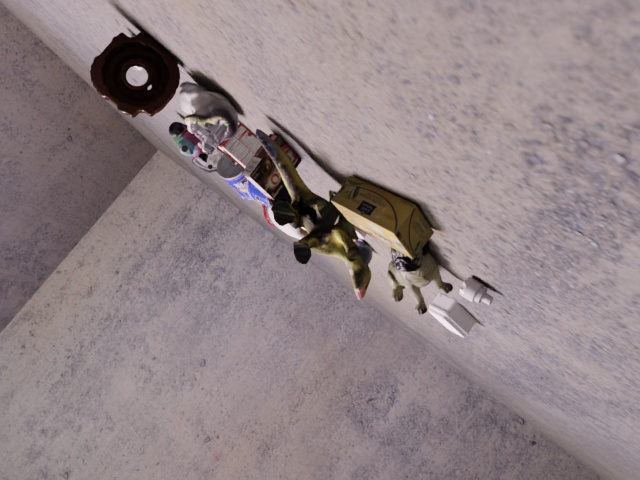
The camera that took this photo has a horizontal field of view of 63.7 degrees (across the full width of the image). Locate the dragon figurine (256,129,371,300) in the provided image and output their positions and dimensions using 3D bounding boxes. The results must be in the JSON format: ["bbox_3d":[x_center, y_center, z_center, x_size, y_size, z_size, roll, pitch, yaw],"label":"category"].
[{"bbox_3d":[0.003,-0.056,1.113,0.411,0.121,0.244,64,-165,3],"label":"dragon figurine"}]

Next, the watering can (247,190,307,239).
[{"bbox_3d":[-0.109,-0.086,1.617,0.344,0.104,0.226,35,176,-27],"label":"watering can"}]

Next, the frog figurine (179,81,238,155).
[{"bbox_3d":[-0.246,-0.292,1.138,0.135,0.121,0.163,35,-147,-48],"label":"frog figurine"}]
